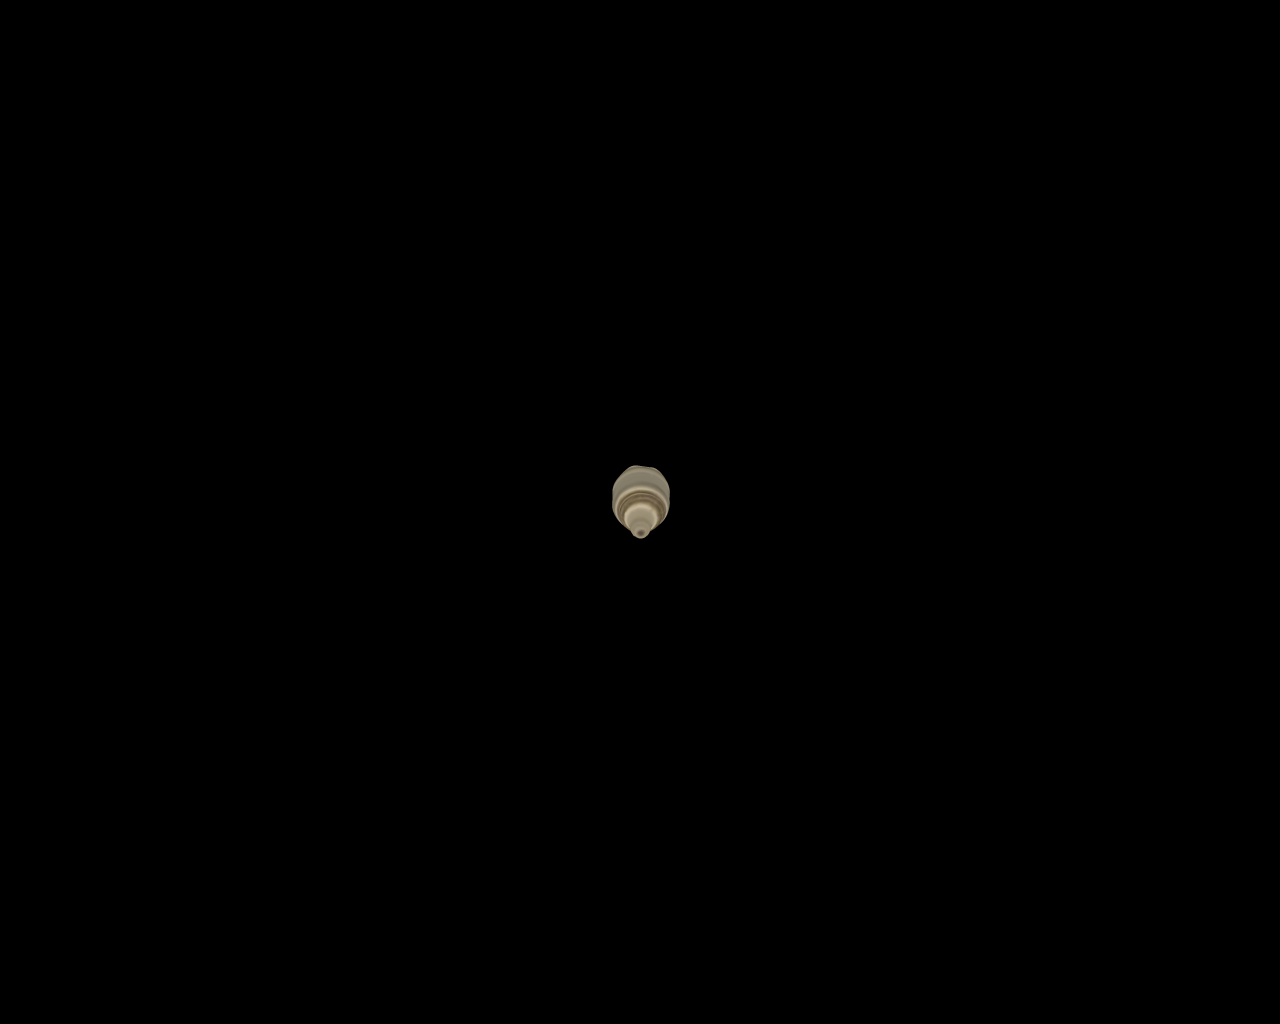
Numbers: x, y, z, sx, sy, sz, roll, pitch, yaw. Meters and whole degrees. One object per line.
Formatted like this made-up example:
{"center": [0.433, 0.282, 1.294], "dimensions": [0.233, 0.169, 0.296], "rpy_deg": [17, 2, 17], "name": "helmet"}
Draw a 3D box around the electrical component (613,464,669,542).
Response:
{"center": [0.001, -0.003, 0.650], "dimensions": [0.035, 0.035, 0.061], "rpy_deg": [0, 30, 0], "name": "electrical component"}
